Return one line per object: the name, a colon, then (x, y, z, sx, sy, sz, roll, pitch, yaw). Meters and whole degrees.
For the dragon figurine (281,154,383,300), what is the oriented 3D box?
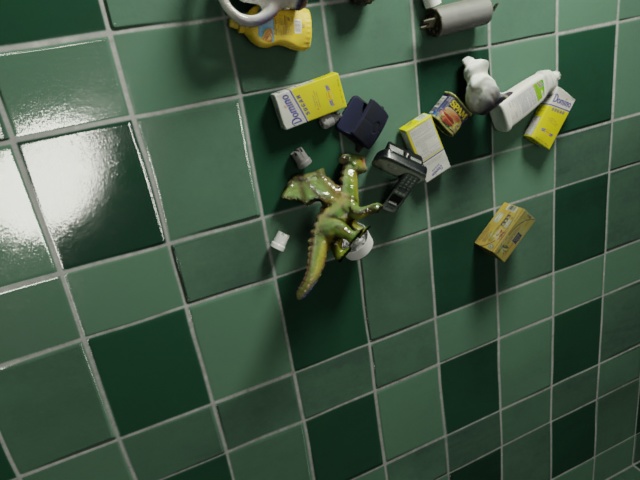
dragon figurine: (0.004, -0.068, 1.353, 0.243, 0.414, 0.120, 42, -15, 6)

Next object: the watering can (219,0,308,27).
watering can: (-0.123, -0.640, 1.129, 0.224, 0.346, 0.104, 0, 4, -23)

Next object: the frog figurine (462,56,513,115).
frog figurine: (0.438, -0.432, 1.433, 0.121, 0.159, 0.139, -42, 2, 21)
